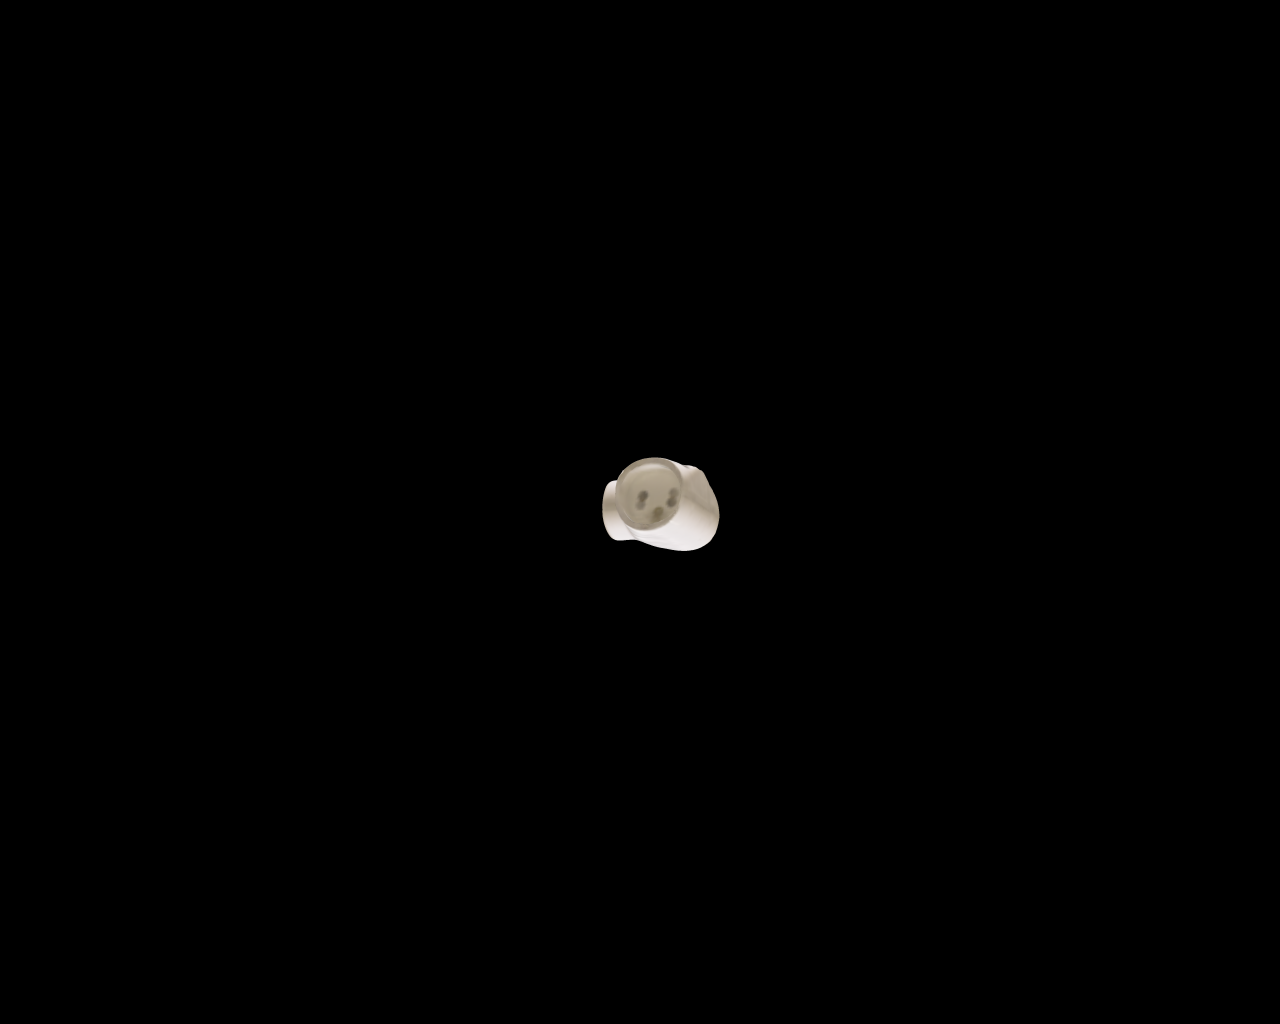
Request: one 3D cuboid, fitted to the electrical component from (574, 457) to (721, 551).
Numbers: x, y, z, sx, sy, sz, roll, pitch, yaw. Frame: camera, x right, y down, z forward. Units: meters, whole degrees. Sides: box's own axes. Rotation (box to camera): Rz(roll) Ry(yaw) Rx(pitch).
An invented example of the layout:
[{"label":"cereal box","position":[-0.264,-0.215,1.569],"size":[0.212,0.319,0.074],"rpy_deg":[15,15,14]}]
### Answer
[{"label":"electrical component","position":[0.001,-0.003,0.650],"size":[0.079,0.044,0.077],"rpy_deg":[-4,-12,19]}]
